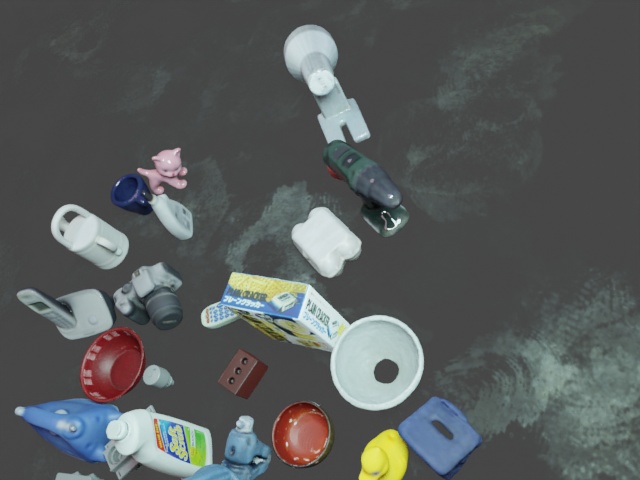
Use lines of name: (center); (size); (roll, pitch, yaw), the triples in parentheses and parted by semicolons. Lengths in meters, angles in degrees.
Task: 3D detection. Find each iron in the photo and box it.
iron: (-0.537, 0.373, 1.170); (0.257, 0.142, 0.119); (4, 66, 25)

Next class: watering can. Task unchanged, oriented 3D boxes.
watering can: (-0.557, -0.012, 1.346); (0.172, 0.195, 0.101); (-5, 63, 21)

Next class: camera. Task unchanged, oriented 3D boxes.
camera: (-0.367, 0.134, 1.246); (0.143, 0.101, 0.136); (-37, 56, 2)

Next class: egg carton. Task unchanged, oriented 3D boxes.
egg carton: (0.011, 0.004, 1.171); (0.107, 0.070, 0.150); (-43, 56, -3)

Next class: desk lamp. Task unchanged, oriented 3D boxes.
desk lamp: (0.014, -0.338, 1.260); (0.118, 0.214, 0.203); (-26, 57, 9)

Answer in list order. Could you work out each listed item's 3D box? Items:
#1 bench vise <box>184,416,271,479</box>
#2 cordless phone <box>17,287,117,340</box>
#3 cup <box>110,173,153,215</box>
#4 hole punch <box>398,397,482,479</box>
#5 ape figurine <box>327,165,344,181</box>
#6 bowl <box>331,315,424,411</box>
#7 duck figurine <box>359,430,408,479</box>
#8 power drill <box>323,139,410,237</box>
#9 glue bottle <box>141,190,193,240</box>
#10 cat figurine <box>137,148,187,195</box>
bench vise: (-0.180, 0.398, 0.958); (0.121, 0.220, 0.207); (-9, 61, 19)
cordless phone: (-0.558, 0.147, 1.270); (0.147, 0.185, 0.094); (-19, 59, 14)
cup: (-0.439, -0.097, 1.400); (0.117, 0.095, 0.092); (30, 79, 32)
hole punch: (0.193, 0.313, 0.922); (0.101, 0.091, 0.108); (-47, 56, -5)
ape figurine: (0.045, -0.175, 1.236); (0.076, 0.092, 0.078); (-7, 62, 20)
bowl: (0.107, 0.223, 1.014); (0.167, 0.075, 0.167); (-10, 61, 18)
duck figurine: (0.098, 0.360, 0.940); (0.077, 0.086, 0.105); (23, 75, 31)
power drill: (0.101, -0.093, 1.099); (0.075, 0.209, 0.229); (-43, 56, -2)
glue bottle: (-0.349, -0.067, 1.299); (0.037, 0.174, 0.078); (-17, 59, 15)
cat figurine: (-0.384, -0.176, 1.403); (0.127, 0.118, 0.067); (-13, 60, 17)
